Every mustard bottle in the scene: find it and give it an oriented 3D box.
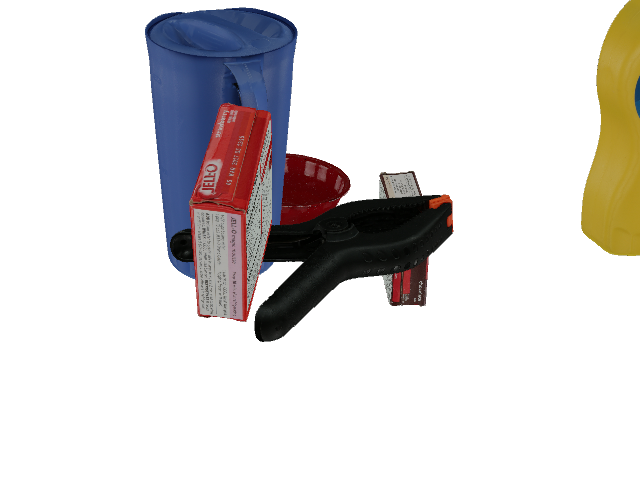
[{"bbox_3d":[0.206,-0.088,0.620,0.096,0.192,0.058,-10,29,-15],"label":"mustard bottle"}]

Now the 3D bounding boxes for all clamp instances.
[{"bbox_3d":[0.002,0.003,0.785,0.209,0.036,0.165,-20,30,-29],"label":"clamp"}]

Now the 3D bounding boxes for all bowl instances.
[{"bbox_3d":[-0.047,-0.052,1.286,0.162,0.055,0.162,4,26,-2],"label":"bowl"}]

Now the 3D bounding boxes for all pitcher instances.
[{"bbox_3d":[-0.088,-0.081,0.980,0.145,0.243,0.149,14,32,19],"label":"pitcher"}]

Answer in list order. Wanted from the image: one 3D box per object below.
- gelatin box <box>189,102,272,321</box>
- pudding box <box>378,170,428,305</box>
[{"bbox_3d":[-0.045,-0.014,0.552,0.030,0.073,0.089,7,-42,4],"label":"gelatin box"},{"bbox_3d":[0.078,-0.004,1.015,0.039,0.090,0.113,-1,28,-6],"label":"pudding box"}]
